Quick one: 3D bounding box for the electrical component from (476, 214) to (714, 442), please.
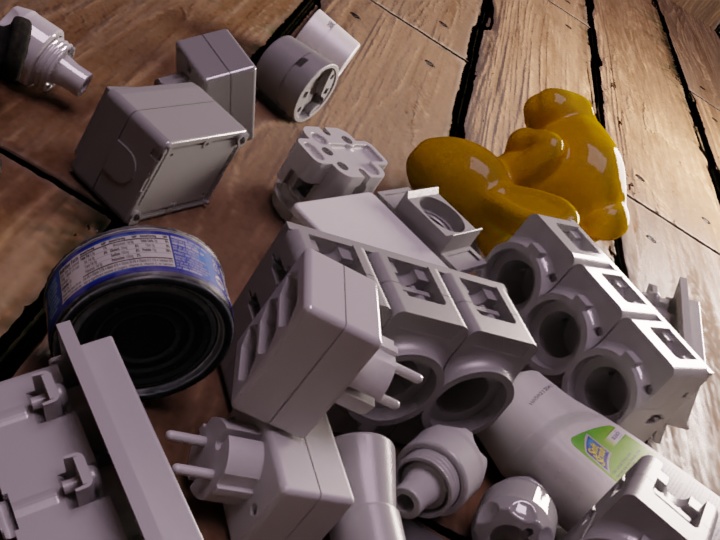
[{"bbox_3d":[0.146,0.044,0.726,0.062,0.089,0.150,7,38,-47],"label":"electrical component"}]

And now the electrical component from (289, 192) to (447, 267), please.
[{"bbox_3d":[0.000,0.000,0.684,0.099,0.048,0.100,46,30,19],"label":"electrical component"}]

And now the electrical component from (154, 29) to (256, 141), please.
[{"bbox_3d":[-0.115,-0.117,0.731,0.077,0.065,0.047,-20,55,-23],"label":"electrical component"}]

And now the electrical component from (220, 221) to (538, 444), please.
[{"bbox_3d":[0.010,0.043,0.583,0.150,0.089,0.061,15,33,-32],"label":"electrical component"}]

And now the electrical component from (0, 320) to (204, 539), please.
[{"bbox_3d":[-0.103,0.092,0.407,0.063,0.078,0.121,-18,52,-22],"label":"electrical component"}]

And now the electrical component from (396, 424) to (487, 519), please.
[{"bbox_3d":[0.037,0.109,0.562,0.043,0.043,0.062,42,30,13],"label":"electrical component"}]

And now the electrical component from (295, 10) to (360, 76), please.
[{"bbox_3d":[-0.033,-0.191,0.940,0.047,0.055,0.055,36,28,-5],"label":"electrical component"}]

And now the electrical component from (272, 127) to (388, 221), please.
[{"bbox_3d":[-0.025,-0.059,0.740,0.078,0.057,0.058,-6,48,-51],"label":"electrical component"}]

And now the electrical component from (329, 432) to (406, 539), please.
[{"bbox_3d":[0.001,0.116,0.511,0.044,0.044,0.065,16,42,-31],"label":"electrical component"}]

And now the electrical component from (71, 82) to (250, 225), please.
[{"bbox_3d":[-0.120,-0.076,0.658,0.061,0.061,0.096,43,29,14],"label":"electrical component"}]

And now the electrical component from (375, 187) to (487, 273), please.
[{"bbox_3d":[0.042,-0.018,0.741,0.081,0.063,0.042,46,31,20],"label":"electrical component"}]

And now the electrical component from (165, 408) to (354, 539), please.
[{"bbox_3d":[-0.053,0.088,0.490,0.077,0.047,0.065,17,34,-33],"label":"electrical component"}]

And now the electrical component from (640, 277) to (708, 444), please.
[{"bbox_3d":[0.221,0.062,0.809,0.063,0.078,0.121,15,27,8],"label":"electrical component"}]

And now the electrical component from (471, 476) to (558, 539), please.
[{"bbox_3d":[0.085,0.132,0.578,0.043,0.043,0.062,37,22,4],"label":"electrical component"}]

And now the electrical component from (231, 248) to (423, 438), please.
[{"bbox_3d":[-0.009,0.041,0.488,0.077,0.065,0.047,27,29,-19],"label":"electrical component"}]

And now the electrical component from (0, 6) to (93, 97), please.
[{"bbox_3d":[-0.200,-0.134,0.681,0.062,0.043,0.043,33,28,-6],"label":"electrical component"}]

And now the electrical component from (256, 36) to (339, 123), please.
[{"bbox_3d":[-0.052,-0.154,0.862,0.047,0.055,0.055,38,28,14],"label":"electrical component"}]

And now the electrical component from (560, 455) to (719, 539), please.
[{"bbox_3d":[0.134,0.149,0.554,0.050,0.089,0.056,40,28,10],"label":"electrical component"}]
